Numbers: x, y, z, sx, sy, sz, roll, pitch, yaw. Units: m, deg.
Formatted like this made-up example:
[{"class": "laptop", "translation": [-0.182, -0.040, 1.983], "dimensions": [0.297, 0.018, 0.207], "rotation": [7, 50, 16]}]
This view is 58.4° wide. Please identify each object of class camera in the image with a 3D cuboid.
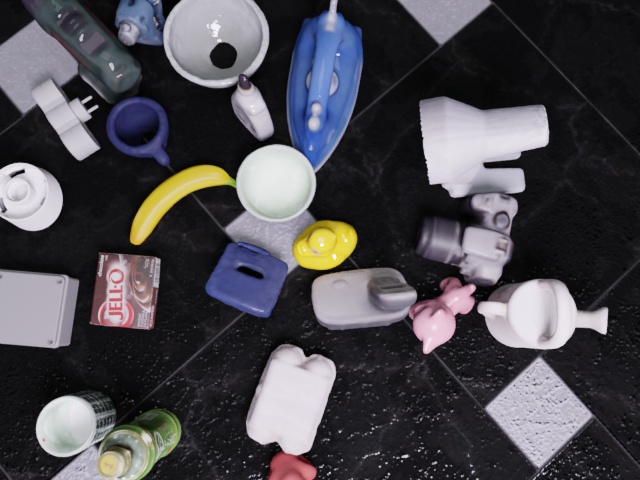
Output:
[{"class": "camera", "translation": [0.223, -0.011, 0.884], "dimensions": [0.137, 0.101, 0.143], "rotation": [13, 82, 1]}]

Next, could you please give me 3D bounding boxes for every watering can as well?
[{"class": "watering can", "translation": [0.321, 0.105, 0.823], "dimensions": [0.173, 0.194, 0.101], "rotation": [-15, 82, -4]}]

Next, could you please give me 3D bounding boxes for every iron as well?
[{"class": "iron", "translation": [0.003, -0.238, 0.890], "dimensions": [0.118, 0.141, 0.258], "rotation": [8, 82, 0]}]

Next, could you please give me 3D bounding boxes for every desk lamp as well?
[{"class": "desk lamp", "translation": [0.231, -0.138, 0.845], "dimensions": [0.203, 0.213, 0.118], "rotation": [-5, 82, -2]}]

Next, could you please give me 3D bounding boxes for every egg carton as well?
[{"class": "egg carton", "translation": [-0.044, 0.237, 0.856], "dimensions": [0.107, 0.069, 0.150], "rotation": [18, 82, 1]}]

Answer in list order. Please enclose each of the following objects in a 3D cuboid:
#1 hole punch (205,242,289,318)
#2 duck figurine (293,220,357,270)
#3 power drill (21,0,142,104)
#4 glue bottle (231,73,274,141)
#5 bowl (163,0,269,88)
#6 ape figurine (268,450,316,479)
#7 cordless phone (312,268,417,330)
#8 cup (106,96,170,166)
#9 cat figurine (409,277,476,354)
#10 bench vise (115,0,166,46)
[{"class": "hole punch", "translation": [-0.110, 0.057, 0.869], "dimensions": [0.108, 0.091, 0.101], "rotation": [21, 82, 2]}, {"class": "duck figurine", "translation": [0.008, 0.003, 0.883], "dimensions": [0.104, 0.086, 0.077], "rotation": [-19, 83, -4]}, {"class": "power drill", "translation": [-0.350, -0.295, 0.854], "dimensions": [0.229, 0.208, 0.076], "rotation": [42, 83, 5]}, {"class": "glue bottle", "translation": [-0.106, -0.209, 0.866], "dimensions": [0.037, 0.173, 0.078], "rotation": [-40, 84, -6]}, {"class": "bowl", "translation": [-0.163, -0.315, 0.930], "dimensions": [0.167, 0.074, 0.167], "rotation": [0, 82, -2]}, {"class": "ape figurine", "translation": [-0.043, 0.347, 0.829], "dimensions": [0.078, 0.092, 0.076], "rotation": [-13, 82, -3]}, {"class": "cordless phone", "translation": [0.063, 0.082, 0.823], "dimensions": [0.147, 0.185, 0.094], "rotation": [-9, 82, -3]}, {"class": "cup", "translation": [-0.265, -0.156, 0.894], "dimensions": [0.092, 0.095, 0.118], "rotation": [-39, 84, -6]}, {"class": "cat figurine", "translation": [0.183, 0.109, 0.857], "dimensions": [0.128, 0.117, 0.067], "rotation": [-41, 84, -7]}, {"class": "bench vise", "translation": [-0.271, -0.412, 0.868], "dimensions": [0.121, 0.219, 0.207], "rotation": [-11, 82, -3]}]
